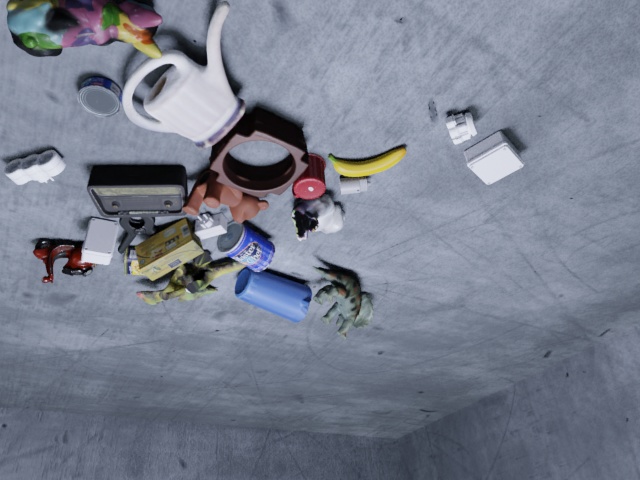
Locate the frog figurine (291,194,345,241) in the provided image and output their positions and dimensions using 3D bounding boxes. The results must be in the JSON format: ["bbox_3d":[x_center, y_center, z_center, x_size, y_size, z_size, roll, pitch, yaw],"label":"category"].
[{"bbox_3d":[0.004,-0.072,1.428,0.161,0.124,0.134,-24,151,-41],"label":"frog figurine"}]

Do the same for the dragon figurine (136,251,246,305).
[{"bbox_3d":[-0.387,0.134,1.663,0.411,0.124,0.239,-12,163,-10],"label":"dragon figurine"}]

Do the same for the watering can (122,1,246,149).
[{"bbox_3d":[-0.241,-0.308,1.042,0.344,0.106,0.221,-28,138,29],"label":"watering can"}]
